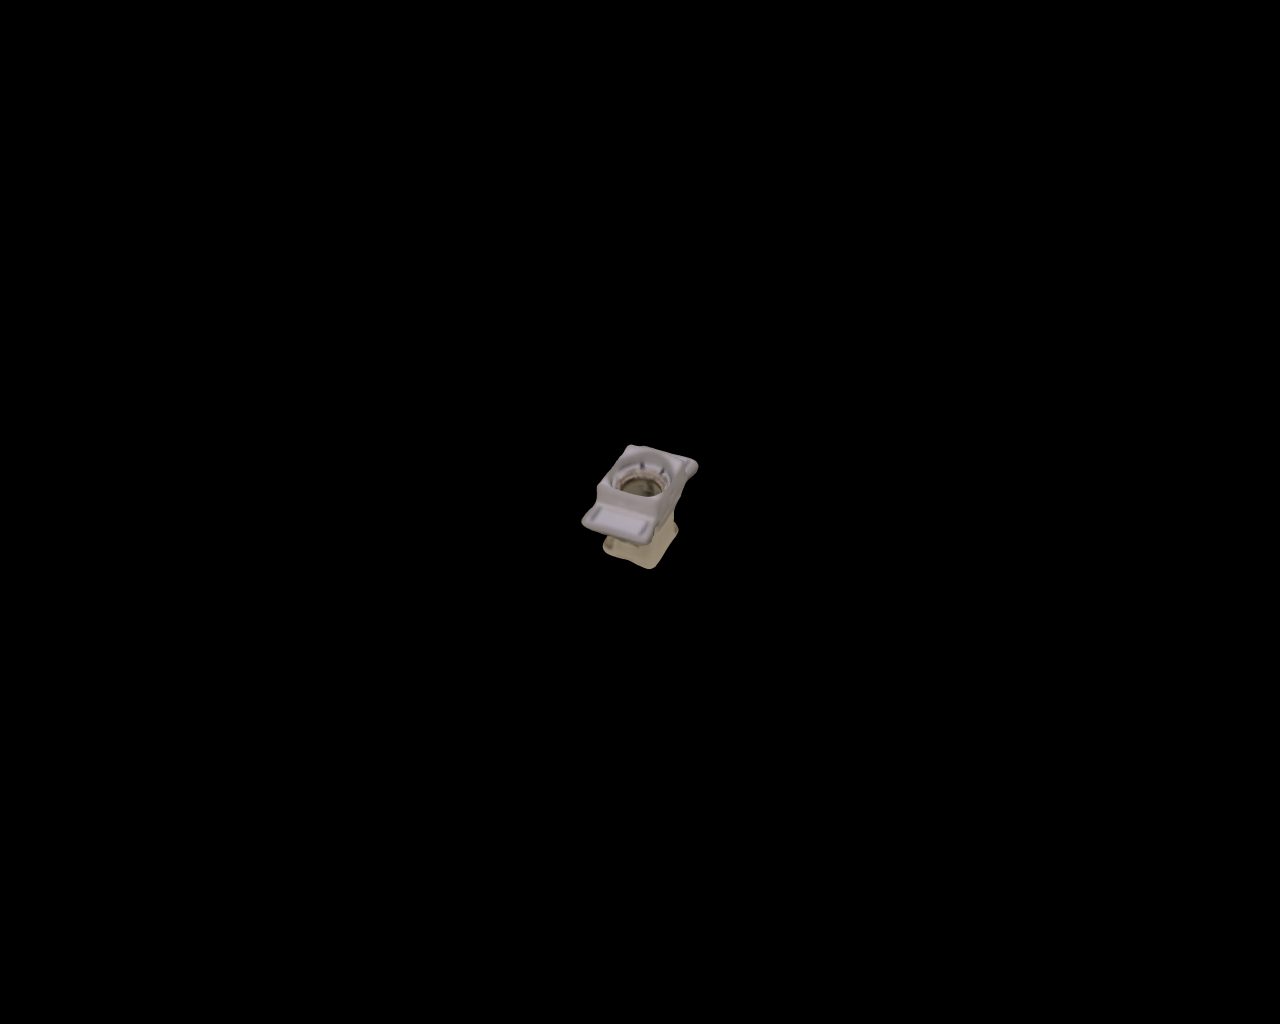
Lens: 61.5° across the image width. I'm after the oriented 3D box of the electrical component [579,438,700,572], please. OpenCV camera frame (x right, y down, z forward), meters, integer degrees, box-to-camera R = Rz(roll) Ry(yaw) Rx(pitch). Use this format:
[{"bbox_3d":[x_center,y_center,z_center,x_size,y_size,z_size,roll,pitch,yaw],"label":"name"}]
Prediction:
[{"bbox_3d":[0.001,-0.003,0.650,0.042,0.063,0.081,19,46,19],"label":"electrical component"}]
